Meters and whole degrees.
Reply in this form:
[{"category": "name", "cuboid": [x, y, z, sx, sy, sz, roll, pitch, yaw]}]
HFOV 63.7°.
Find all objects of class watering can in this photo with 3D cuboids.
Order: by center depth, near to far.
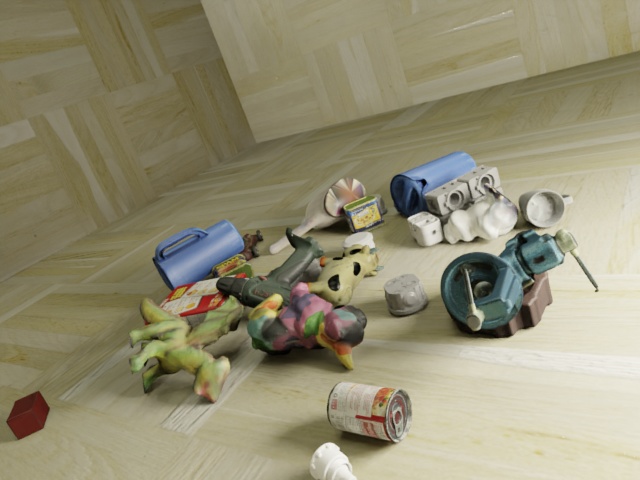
[{"category": "watering can", "cuboid": [0.005, -0.078, 1.550, 0.353, 0.104, 0.221, -42, 7, -31]}]

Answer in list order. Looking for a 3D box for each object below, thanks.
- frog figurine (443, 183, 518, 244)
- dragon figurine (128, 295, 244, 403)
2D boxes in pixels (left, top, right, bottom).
[{"category": "frog figurine", "cuboid": [0.364, -0.040, 1.170, 0.158, 0.122, 0.140, -53, 21, 17]}, {"category": "dragon figurine", "cuboid": [-0.274, 0.192, 1.091, 0.243, 0.119, 0.418, -19, 32, -8]}]
